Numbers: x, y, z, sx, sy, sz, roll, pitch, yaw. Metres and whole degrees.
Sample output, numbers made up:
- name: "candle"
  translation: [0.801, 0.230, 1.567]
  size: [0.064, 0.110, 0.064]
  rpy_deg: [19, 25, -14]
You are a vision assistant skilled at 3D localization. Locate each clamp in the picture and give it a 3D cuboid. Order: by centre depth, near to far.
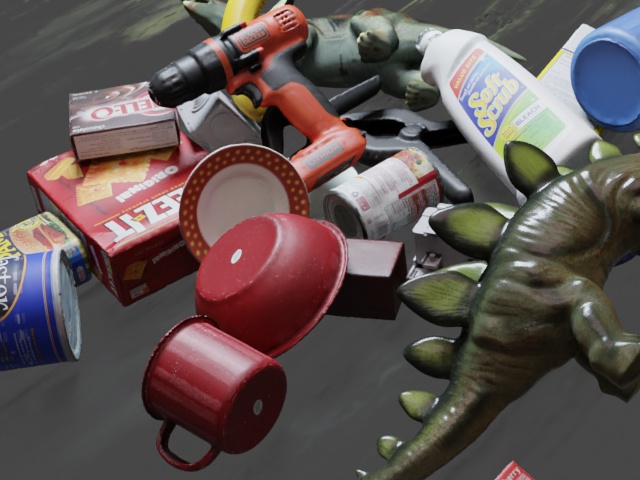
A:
- name: "clamp"
  translation: [-0.004, -0.135, 1.143]
  size: [0.120, 0.039, 0.171]
  rpy_deg: [18, 71, -4]
- name: "clamp"
  translation: [0.111, -0.109, 1.152]
  size: [0.210, 0.036, 0.164]
  rpy_deg: [20, 45, 32]

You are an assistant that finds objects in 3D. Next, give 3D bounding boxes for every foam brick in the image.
- name: "foam brick"
  translation: [0.035, 0.035, 0.962]
  size: [0.078, 0.053, 0.051]
  rpy_deg: [4, 38, 17]

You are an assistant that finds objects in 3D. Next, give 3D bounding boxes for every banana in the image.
- name: "banana"
  translation: [-0.078, -0.223, 1.179]
  size: [0.070, 0.037, 0.198]
  rpy_deg: [1, 71, 23]

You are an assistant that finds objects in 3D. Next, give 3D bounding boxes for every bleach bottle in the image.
- name: "bleach bottle"
  translation: [0.172, -0.134, 1.079]
  size: [0.102, 0.068, 0.251]
  rpy_deg: [-45, 52, 7]

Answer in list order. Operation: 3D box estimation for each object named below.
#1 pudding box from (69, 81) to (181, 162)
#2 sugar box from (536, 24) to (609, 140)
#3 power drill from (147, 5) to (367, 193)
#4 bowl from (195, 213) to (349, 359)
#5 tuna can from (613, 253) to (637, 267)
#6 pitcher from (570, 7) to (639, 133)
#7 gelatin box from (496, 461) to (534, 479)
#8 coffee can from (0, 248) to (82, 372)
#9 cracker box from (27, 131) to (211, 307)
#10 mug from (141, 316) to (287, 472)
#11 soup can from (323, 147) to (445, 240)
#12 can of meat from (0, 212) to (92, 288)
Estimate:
- name: "pudding box"
  translation: [-0.207, -0.128, 1.129]
  size: [0.113, 0.039, 0.090]
  rpy_deg: [-12, 36, -5]
- name: "sugar box"
  translation: [0.285, -0.161, 1.155]
  size: [0.093, 0.048, 0.176]
  rpy_deg: [32, 47, 15]
- name: "power drill"
  translation: [-0.056, -0.132, 1.079]
  size: [0.184, 0.057, 0.188]
  rpy_deg: [-31, 82, -17]
- name: "bowl"
  translation: [-0.056, 0.030, 0.931]
  size: [0.162, 0.055, 0.162]
  rpy_deg: [-28, 36, 23]
- name: "tuna can"
  translation: [0.255, -0.011, 0.985]
  size: [0.086, 0.034, 0.086]
  rpy_deg: [-7, 36, 5]
- name: "pitcher"
  translation: [0.381, -0.195, 1.092]
  size: [0.242, 0.149, 0.145]
  rpy_deg: [-26, 72, -31]
- name: "gelatin box"
  translation: [0.127, 0.203, 0.706]
  size: [0.073, 0.030, 0.089]
  rpy_deg: [40, 55, 19]
- name: "coffee can"
  translation: [-0.291, 0.067, 0.945]
  size: [0.140, 0.103, 0.103]
  rpy_deg: [-8, 36, -5]
- name: "cracker box"
  translation: [-0.184, -0.040, 1.100]
  size: [0.164, 0.072, 0.214]
  rpy_deg: [-28, 39, -23]
- name: "mug"
  translation: [-0.086, 0.128, 0.845]
  size: [0.082, 0.093, 0.117]
  rpy_deg: [24, 78, 31]
- name: "soup can"
  translation: [0.062, -0.039, 1.043]
  size: [0.102, 0.068, 0.069]
  rpy_deg: [-30, 40, -24]
- name: "can of meat"
  translation: [-0.284, 0.022, 1.056]
  size: [0.083, 0.057, 0.102]
  rpy_deg: [-27, 39, -25]
